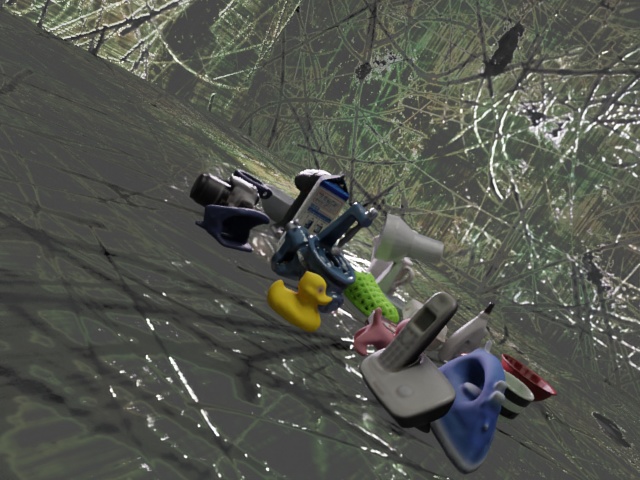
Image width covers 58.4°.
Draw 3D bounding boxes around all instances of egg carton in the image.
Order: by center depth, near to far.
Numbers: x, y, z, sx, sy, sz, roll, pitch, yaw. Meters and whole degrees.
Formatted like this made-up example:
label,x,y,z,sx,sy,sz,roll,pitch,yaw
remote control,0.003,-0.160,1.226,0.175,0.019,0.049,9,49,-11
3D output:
label,x,y,z,sx,sy,sz,roll,pitch,yaw
egg carton,0.239,0.198,1.344,0.107,0.069,0.150,33,9,-2

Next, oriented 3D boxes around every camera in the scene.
label,x,y,z,sx,sy,sz,roll,pitch,yaw
camera,-0.215,-0.104,1.289,0.137,0.101,0.143,29,10,-22

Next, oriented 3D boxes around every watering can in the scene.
label,x,y,z,sx,sy,sz,roll,pitch,yaw
watering can,0.201,0.051,1.586,0.172,0.194,0.101,37,10,23

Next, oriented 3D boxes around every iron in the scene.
label,x,y,z,sx,sy,sz,roll,pitch,yaw
iron,0.246,0.248,0.897,0.118,0.141,0.258,33,9,1

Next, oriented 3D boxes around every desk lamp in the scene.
label,x,y,z,sx,sy,sz,roll,pitch,yaw
desk lamp,0.207,0.064,1.475,0.203,0.213,0.118,33,9,-1

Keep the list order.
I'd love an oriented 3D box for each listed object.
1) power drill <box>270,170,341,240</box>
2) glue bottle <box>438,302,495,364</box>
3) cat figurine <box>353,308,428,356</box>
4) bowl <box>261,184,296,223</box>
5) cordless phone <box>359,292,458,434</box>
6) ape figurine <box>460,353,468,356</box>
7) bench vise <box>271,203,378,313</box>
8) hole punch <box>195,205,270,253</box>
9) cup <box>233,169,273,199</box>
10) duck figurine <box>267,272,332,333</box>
label,x,y,z,sx,sy,sz,roll,pitch,yaw
power drill,-0.038,-0.089,1.465,0.076,0.208,0.229,28,10,-25
glue bottle,0.340,0.212,1.286,0.078,0.173,0.037,28,10,-26
cat figurine,0.139,0.169,1.014,0.128,0.117,0.067,32,9,-6
bowl,-0.106,-0.086,1.636,0.167,0.074,0.167,32,9,-6
cordless phone,0.154,0.173,0.841,0.094,0.185,0.147,26,11,-34
ape figurine,0.262,0.253,1.076,0.078,0.092,0.076,25,12,-41
bench vise,0.005,0.003,1.107,0.207,0.219,0.122,37,10,22
hole punch,-0.172,-0.039,1.131,0.100,0.091,0.109,38,11,29
cup,-0.185,-0.112,1.446,0.118,0.095,0.091,25,12,-38
duck figurine,-0.029,0.092,0.952,0.104,0.086,0.077,33,9,3
